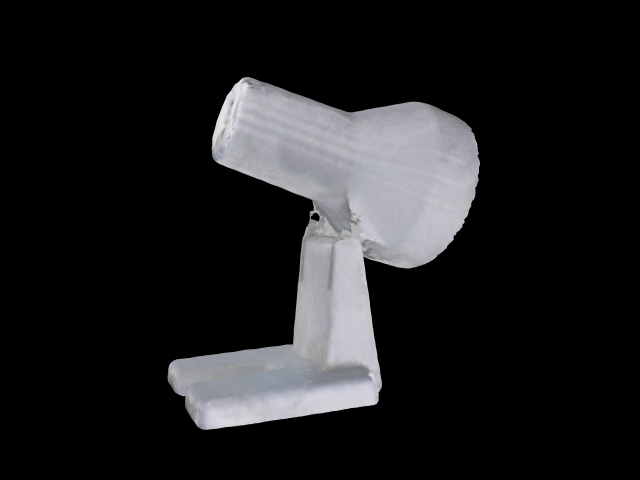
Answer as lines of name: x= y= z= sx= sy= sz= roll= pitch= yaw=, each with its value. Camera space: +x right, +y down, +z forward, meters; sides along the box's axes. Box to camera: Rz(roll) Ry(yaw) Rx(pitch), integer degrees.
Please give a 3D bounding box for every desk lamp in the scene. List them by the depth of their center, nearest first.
desk lamp: x=0.004 y=0.001 z=0.400 sx=0.204 sy=0.213 sz=0.117 roll=-2 pitch=4 yaw=-27
